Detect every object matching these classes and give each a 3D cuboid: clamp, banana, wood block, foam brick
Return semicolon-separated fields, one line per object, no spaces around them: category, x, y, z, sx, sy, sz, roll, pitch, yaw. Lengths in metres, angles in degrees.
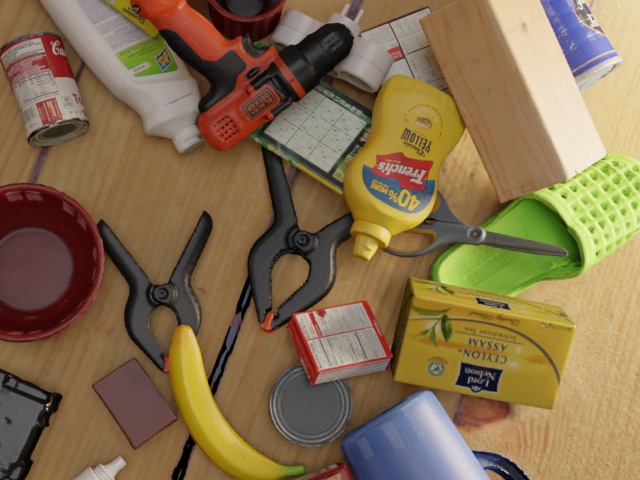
clamp;-0.007;0.001;1.124;0.164;0.036;0.210;15;78;5
banana;-0.101;0.179;1.076;0.069;0.037;0.198;-40;97;-13
wood block;0.198;-0.155;1.090;0.090;0.090;0.206;-28;95;-44
clamp;-0.174;0.051;1.100;0.120;0.039;0.171;2;80;-4
foam brick;-0.185;0.164;1.073;0.053;0.051;0.078;-34;85;-11

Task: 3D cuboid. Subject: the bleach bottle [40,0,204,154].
bleach bottle;-0.207;-0.199;1.128;0.102;0.068;0.251;-31;85;-23

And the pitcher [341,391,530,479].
pitcher;0.132;0.271;1.051;0.145;0.149;0.243;-34;80;19

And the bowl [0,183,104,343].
bowl;-0.298;0.026;1.085;0.162;0.055;0.162;1;80;-5

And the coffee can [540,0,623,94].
coffee can;0.247;-0.224;1.157;0.102;0.103;0.140;-29;83;-10

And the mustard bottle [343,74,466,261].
mustard bottle;0.077;-0.067;1.093;0.096;0.058;0.191;27;76;-13

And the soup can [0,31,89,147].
soup can;-0.288;-0.157;1.113;0.068;0.068;0.102;-19;83;-9

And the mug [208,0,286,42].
mug;-0.071;-0.271;1.147;0.093;0.081;0.117;45;79;4

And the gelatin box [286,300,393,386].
gelatin box;0.019;0.105;1.091;0.089;0.030;0.073;-9;54;-23

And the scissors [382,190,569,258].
scissors;0.156;-0.022;1.123;0.202;0.016;0.096;-4;67;15

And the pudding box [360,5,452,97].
pudding box;0.100;-0.189;1.170;0.090;0.039;0.113;-22;84;-8

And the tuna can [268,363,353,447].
tuna can;-0.010;0.169;1.096;0.086;0.034;0.086;1;80;-5

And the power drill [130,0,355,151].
power drill;-0.082;-0.208;1.062;0.184;0.057;0.187;-38;108;1

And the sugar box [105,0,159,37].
sugar box;-0.164;-0.307;1.128;0.093;0.048;0.176;38;54;-15

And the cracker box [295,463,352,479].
cracker box;-0.013;0.348;1.046;0.164;0.072;0.214;-21;83;-8
